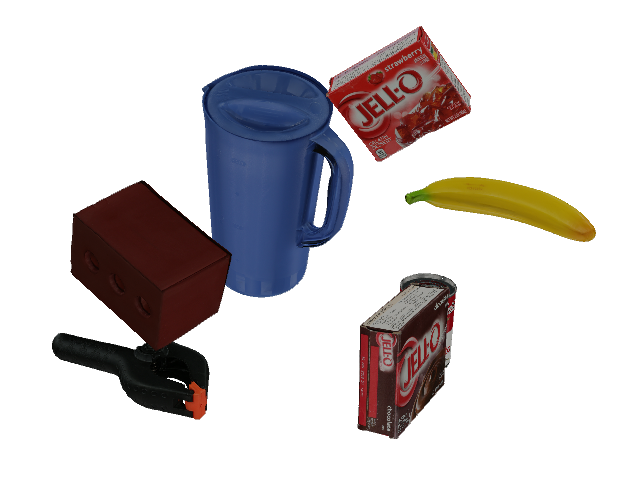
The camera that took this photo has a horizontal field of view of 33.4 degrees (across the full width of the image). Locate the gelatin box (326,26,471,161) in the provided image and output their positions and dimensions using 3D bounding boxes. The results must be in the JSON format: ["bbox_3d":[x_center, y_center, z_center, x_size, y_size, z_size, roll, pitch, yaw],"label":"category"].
[{"bbox_3d":[0.061,-0.112,0.828,0.089,0.073,0.030,-27,28,25],"label":"gelatin box"}]

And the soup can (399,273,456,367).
[{"bbox_3d":[0.127,0.100,1.294,0.068,0.102,0.068,1,24,-1],"label":"soup can"}]

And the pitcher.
[{"bbox_3d":[-0.053,-0.051,1.149,0.145,0.243,0.149,-4,43,-9],"label":"pitcher"}]

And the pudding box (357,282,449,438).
[{"bbox_3d":[0.067,0.093,0.855,0.039,0.090,0.113,9,20,22],"label":"pudding box"}]

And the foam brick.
[{"bbox_3d":[-0.099,0.014,0.614,0.078,0.053,0.051,38,47,23],"label":"foam brick"}]

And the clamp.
[{"bbox_3d":[-0.151,0.106,0.981,0.172,0.039,0.120,26,42,34],"label":"clamp"}]

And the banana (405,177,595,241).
[{"bbox_3d":[0.191,-0.034,1.106,0.198,0.037,0.069,11,39,22],"label":"banana"}]
